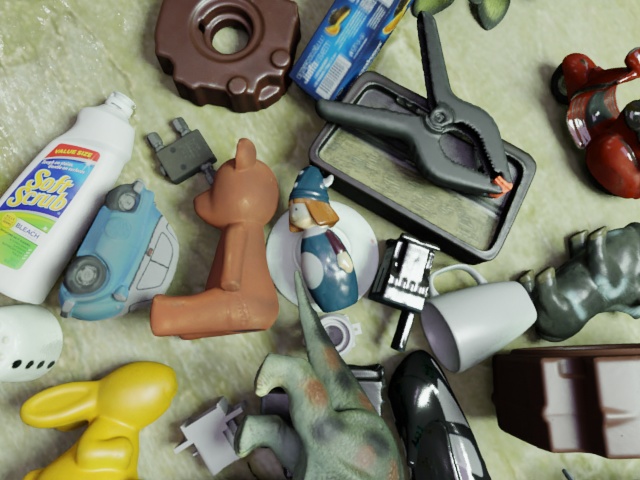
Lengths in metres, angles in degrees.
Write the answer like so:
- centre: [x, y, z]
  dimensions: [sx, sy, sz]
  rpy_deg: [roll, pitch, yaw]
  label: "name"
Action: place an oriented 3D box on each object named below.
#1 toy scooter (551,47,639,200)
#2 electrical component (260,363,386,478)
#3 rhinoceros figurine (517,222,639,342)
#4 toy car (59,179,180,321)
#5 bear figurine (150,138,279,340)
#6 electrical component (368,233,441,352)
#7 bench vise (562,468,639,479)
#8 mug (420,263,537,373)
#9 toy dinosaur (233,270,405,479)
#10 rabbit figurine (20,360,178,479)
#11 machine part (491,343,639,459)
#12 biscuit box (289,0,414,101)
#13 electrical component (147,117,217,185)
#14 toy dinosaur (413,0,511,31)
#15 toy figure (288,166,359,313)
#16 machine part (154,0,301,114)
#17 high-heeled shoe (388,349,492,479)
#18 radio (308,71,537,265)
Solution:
- centre: [0.327, -0.135, 0.584]
  dimensions: [0.075, 0.135, 0.184]
  rpy_deg: [-24, 84, -6]
  label: "toy scooter"
- centre: [0.004, 0.189, 0.572]
  dimensions: [0.134, 0.058, 0.115]
  rpy_deg: [-1, 80, -1]
  label: "electrical component"
- centre: [0.315, 0.042, 0.589]
  dimensions: [0.190, 0.073, 0.112]
  rpy_deg: [-28, 82, -4]
  label: "rhinoceros figurine"
- centre: [-0.207, 0.022, 0.581]
  dimensions: [0.103, 0.109, 0.161]
  rpy_deg: [29, 70, -19]
  label: "toy car"
- centre: [-0.104, 0.002, 0.569]
  dimensions: [0.132, 0.120, 0.195]
  rpy_deg: [-7, 80, 2]
  label: "bear figurine"
- centre: [0.084, 0.057, 0.584]
  dimensions: [0.048, 0.075, 0.119]
  rpy_deg: [20, 85, -4]
  label: "electrical component"
- centre: [0.374, 0.265, 0.523]
  dimensions: [0.240, 0.129, 0.223]
  rpy_deg: [13, 100, -16]
  label: "bench vise"
- centre: [0.170, 0.077, 0.586]
  dimensions: [0.107, 0.080, 0.109]
  rpy_deg: [-17, 65, -13]
  label: "mug"
- centre: [0.007, 0.231, 0.470]
  dimensions: [0.192, 0.131, 0.405]
  rpy_deg: [20, 69, -7]
  label: "toy dinosaur"
- centre: [-0.217, 0.204, 0.556]
  dimensions: [0.162, 0.121, 0.173]
  rpy_deg: [18, 68, 11]
  label: "rabbit figurine"
- centre: [0.281, 0.142, 0.509]
  dimensions: [0.202, 0.201, 0.087]
  rpy_deg: [-4, 79, -1]
  label: "machine part"
- centre: [0.048, -0.244, 0.594]
  dimensions: [0.059, 0.063, 0.202]
  rpy_deg: [39, 112, 6]
  label: "biscuit box"
- centre: [-0.159, -0.096, 0.630]
  dimensions: [0.063, 0.021, 0.094]
  rpy_deg: [-33, 84, -5]
  label: "electrical component"
- centre: [0.154, -0.373, 0.636]
  dimensions: [0.472, 0.105, 0.198]
  rpy_deg: [21, 85, 7]
  label: "toy dinosaur"
- centre: [0.001, -0.002, 0.569]
  dimensions: [0.064, 0.058, 0.154]
  rpy_deg: [-16, 93, 23]
  label: "toy figure"
- centre: [-0.108, -0.240, 0.636]
  dimensions: [0.179, 0.056, 0.179]
  rpy_deg: [0, 80, 0]
  label: "machine part"
- centre: [0.147, 0.240, 0.578]
  dimensions: [0.086, 0.145, 0.248]
  rpy_deg: [-23, 112, 26]
  label: "high-heeled shoe"
- centre: [0.113, -0.080, 0.604]
  dimensions: [0.230, 0.073, 0.131]
  rpy_deg: [30, 82, 4]
  label: "radio"
